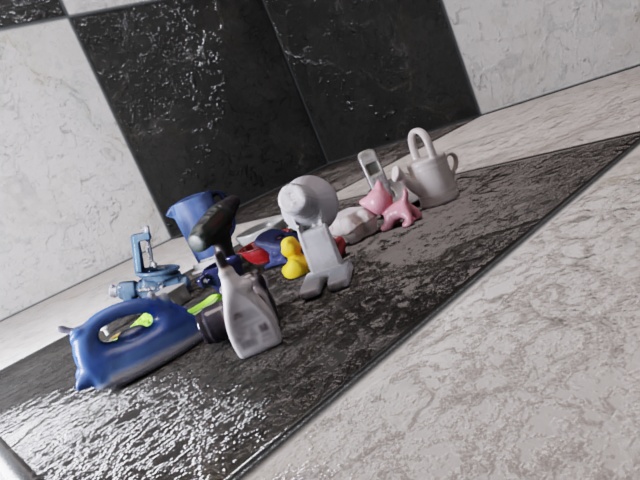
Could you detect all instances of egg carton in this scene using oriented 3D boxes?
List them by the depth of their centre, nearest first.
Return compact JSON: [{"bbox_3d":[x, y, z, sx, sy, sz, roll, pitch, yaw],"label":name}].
[{"bbox_3d":[0.072,-0.036,1.425,0.107,0.069,0.150,-27,12,-22],"label":"egg carton"}]

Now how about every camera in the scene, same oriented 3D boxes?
[{"bbox_3d":[-0.152,0.120,1.030,0.137,0.101,0.143,-23,11,-3],"label":"camera"}]

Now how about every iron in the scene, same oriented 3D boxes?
[{"bbox_3d":[-0.342,0.170,1.063,0.259,0.141,0.118,-27,12,-22],"label":"iron"}]

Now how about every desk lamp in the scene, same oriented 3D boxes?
[{"bbox_3d":[-0.013,-0.020,1.127,0.118,0.214,0.203,-20,11,10],"label":"desk lamp"}]

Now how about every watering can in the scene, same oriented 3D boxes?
[{"bbox_3d":[0.261,-0.182,1.418,0.173,0.194,0.100,-30,13,-35],"label":"watering can"}]

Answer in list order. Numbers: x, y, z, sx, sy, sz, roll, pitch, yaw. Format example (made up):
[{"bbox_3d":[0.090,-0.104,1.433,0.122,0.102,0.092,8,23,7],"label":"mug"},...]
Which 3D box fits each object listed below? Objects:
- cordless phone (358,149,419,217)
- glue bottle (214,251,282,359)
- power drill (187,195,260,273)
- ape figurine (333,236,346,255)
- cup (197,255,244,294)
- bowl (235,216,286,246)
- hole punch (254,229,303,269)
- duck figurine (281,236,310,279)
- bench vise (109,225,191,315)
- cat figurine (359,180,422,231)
[{"bbox_3d":[0.186,-0.165,1.512,0.148,0.185,0.094,-25,11,-14],"label":"cordless phone"},{"bbox_3d":[-0.125,0.096,0.897,0.078,0.173,0.037,-23,11,-1],"label":"glue bottle"},{"bbox_3d":[-0.237,0.008,1.463,0.075,0.208,0.230,-17,12,28],"label":"power drill"},{"bbox_3d":[0.012,0.005,1.287,0.077,0.092,0.076,-15,13,35],"label":"ape figurine"},{"bbox_3d":[-0.213,0.098,1.280,0.091,0.095,0.118,-11,15,45],"label":"cup"},{"bbox_3d":[-0.171,-0.009,1.771,0.167,0.075,0.167,-22,11,5],"label":"bowl"},{"bbox_3d":[-0.100,0.011,1.483,0.100,0.091,0.109,-16,13,31],"label":"hole punch"},{"bbox_3d":[-0.060,0.035,1.300,0.077,0.086,0.104,-22,11,5],"label":"duck figurine"},{"bbox_3d":[-0.485,0.084,1.565,0.208,0.220,0.121,-27,12,-22],"label":"bench vise"},{"bbox_3d":[0.163,-0.086,1.356,0.127,0.118,0.067,-13,14,41],"label":"cat figurine"}]
